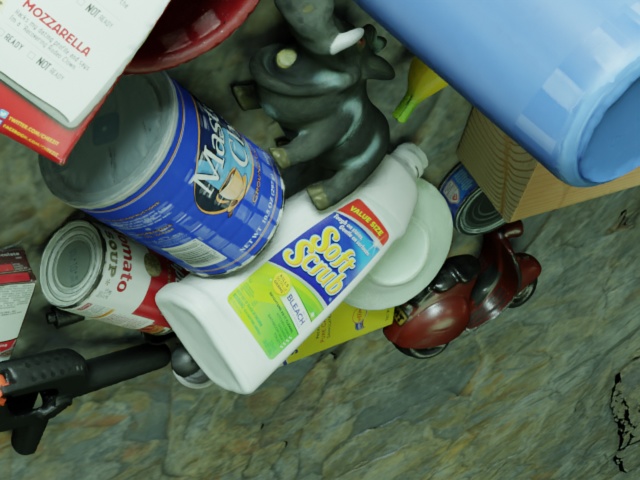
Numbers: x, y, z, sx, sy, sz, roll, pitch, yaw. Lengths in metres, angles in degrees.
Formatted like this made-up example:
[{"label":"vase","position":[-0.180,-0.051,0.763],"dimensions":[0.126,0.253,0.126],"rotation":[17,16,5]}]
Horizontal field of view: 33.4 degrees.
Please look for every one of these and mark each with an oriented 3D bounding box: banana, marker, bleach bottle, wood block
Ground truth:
[{"label":"banana","position":[0.139,-0.144,0.827],"dimensions":[0.197,0.037,0.070],"rotation":[-16,144,-27]},{"label":"marker","position":[-0.161,0.050,0.864],"dimensions":[0.120,0.020,0.020],"rotation":[-13,143,-26]},{"label":"bleach bottle","position":[-0.005,0.001,0.830],"dimensions":[0.250,0.068,0.102],"rotation":[-44,119,-26]},{"label":"wood block","position":[0.237,-0.097,0.921],"dimensions":[0.205,0.090,0.091],"rotation":[-15,145,-23]}]

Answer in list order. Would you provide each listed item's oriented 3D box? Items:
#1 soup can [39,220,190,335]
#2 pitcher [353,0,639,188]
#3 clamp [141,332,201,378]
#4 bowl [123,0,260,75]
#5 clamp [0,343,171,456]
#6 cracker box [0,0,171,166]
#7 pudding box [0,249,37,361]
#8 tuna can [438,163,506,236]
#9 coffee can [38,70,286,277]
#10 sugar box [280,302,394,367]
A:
[{"label":"soup can","position":[-0.150,0.029,0.799],"dimensions":[0.069,0.068,0.102],"rotation":[-42,145,17]},{"label":"pitcher","position":[0.107,-0.141,0.615],"dimensions":[0.149,0.243,0.145],"rotation":[-17,143,-32]},{"label":"clamp","position":[-0.066,0.052,0.874],"dimensions":[0.171,0.120,0.039],"rotation":[-32,115,-5]},{"label":"bowl","position":[-0.102,-0.170,0.547],"dimensions":[0.162,0.055,0.162],"rotation":[-5,118,-10]},{"label":"clamp","position":[-0.210,0.119,0.865],"dimensions":[0.164,0.036,0.210],"rotation":[-33,165,-3]},{"label":"cracker box","position":[-0.130,-0.165,0.471],"dimensions":[0.164,0.072,0.214],"rotation":[30,106,-26]},{"label":"pudding box","position":[-0.264,0.058,0.774],"dimensions":[0.089,0.039,0.114],"rotation":[-5,137,-36]},{"label":"tuna can","position":[0.152,-0.043,0.977],"dimensions":[0.086,0.034,0.086],"rotation":[-21,146,-15]},{"label":"coffee can","position":[-0.100,-0.045,0.707],"dimensions":[0.103,0.103,0.140],"rotation":[-38,147,11]},{"label":"sugar box","position":[-0.016,0.068,0.981],"dimensions":[0.176,0.048,0.093],"rotation":[-22,145,-17]}]
